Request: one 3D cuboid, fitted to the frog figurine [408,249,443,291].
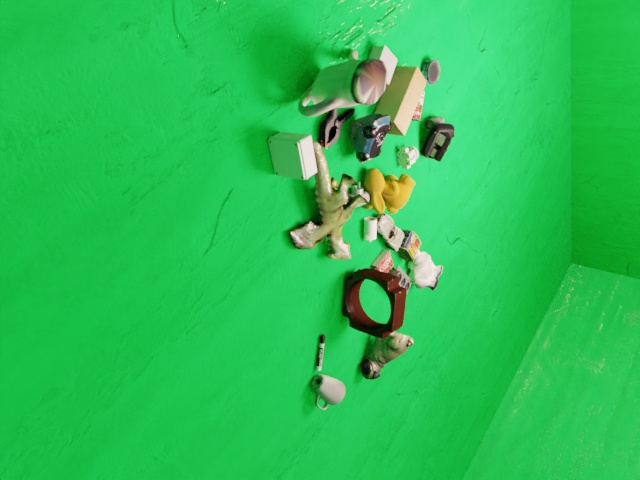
[{"bbox_3d":[0.391,0.111,2.030,0.158,0.122,0.138,37,79,-12],"label":"frog figurine"}]

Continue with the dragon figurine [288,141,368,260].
[{"bbox_3d":[0.005,-0.075,1.483,0.245,0.123,0.403,-54,136,-13],"label":"dragon figurine"}]

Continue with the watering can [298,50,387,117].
[{"bbox_3d":[0.080,-0.432,1.364,0.354,0.224,0.102,-53,131,-33],"label":"watering can"}]
